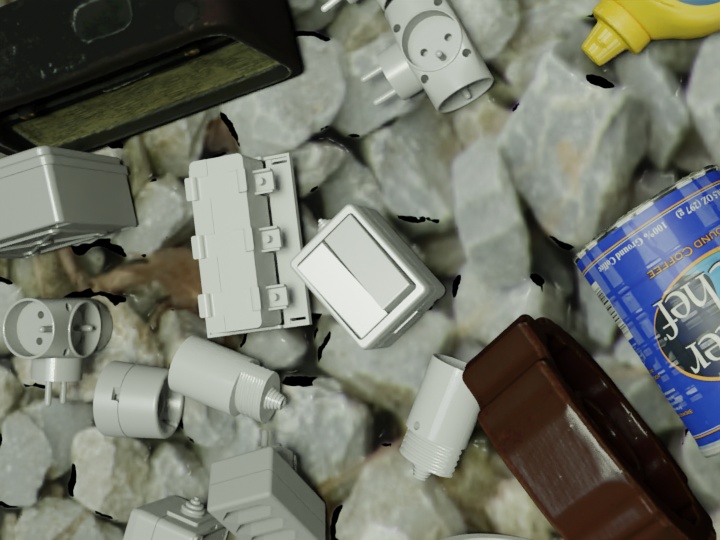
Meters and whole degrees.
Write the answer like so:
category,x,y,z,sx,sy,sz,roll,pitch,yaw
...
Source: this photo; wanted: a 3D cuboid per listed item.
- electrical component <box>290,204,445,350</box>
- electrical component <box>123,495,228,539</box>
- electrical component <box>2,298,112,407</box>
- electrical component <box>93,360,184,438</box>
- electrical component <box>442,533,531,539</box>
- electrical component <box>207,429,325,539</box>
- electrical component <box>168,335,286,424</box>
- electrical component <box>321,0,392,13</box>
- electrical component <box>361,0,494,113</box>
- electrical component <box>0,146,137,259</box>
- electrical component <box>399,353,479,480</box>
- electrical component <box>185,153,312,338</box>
category,x,y,z,sx,sy,sz,roll,pitch,yaw
electrical component,0.000,0.000,0.726,0.062,0.061,0.096,-44,76,12
electrical component,-0.137,0.203,0.764,0.061,0.062,0.096,18,94,18
electrical component,-0.221,0.060,0.788,0.044,0.077,0.079,3,90,18
electrical component,-0.159,0.095,0.780,0.047,0.055,0.055,4,89,15
electrical component,0.092,0.212,0.667,0.108,0.108,0.060,9,97,18
electrical component,-0.062,0.146,0.740,0.047,0.083,0.075,-18,45,17
electrical component,-0.090,0.080,0.762,0.081,0.043,0.043,20,94,18
electrical component,0.000,-0.210,0.742,0.079,0.043,0.077,-34,78,14
electrical component,0.038,-0.141,0.727,0.079,0.044,0.077,-30,79,15
electrical component,-0.237,-0.045,0.782,0.109,0.109,0.056,-14,86,17
electrical component,0.054,0.101,0.714,0.043,0.043,0.081,22,95,18
electrical component,-0.083,-0.017,0.753,0.079,0.063,0.121,-8,86,18
